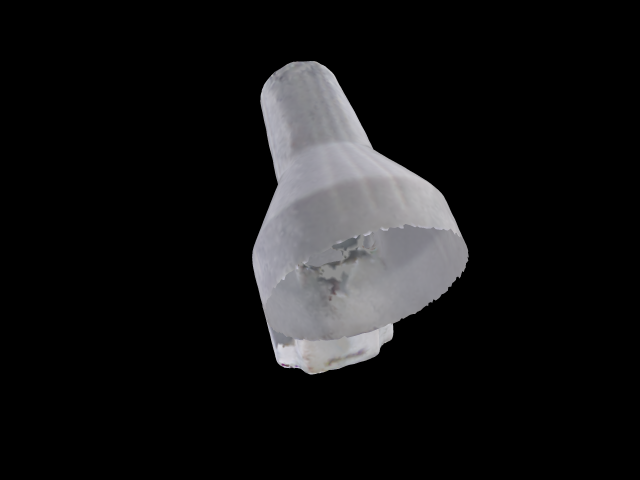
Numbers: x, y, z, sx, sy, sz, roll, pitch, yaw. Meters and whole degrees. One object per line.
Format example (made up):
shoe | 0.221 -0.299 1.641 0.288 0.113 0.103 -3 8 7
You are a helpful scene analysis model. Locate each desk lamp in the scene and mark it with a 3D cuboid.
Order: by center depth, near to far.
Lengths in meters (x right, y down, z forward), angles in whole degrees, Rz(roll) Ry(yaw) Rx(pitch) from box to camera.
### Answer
desk lamp | 0.004 0.001 0.400 0.118 0.214 0.203 -11 43 -12
